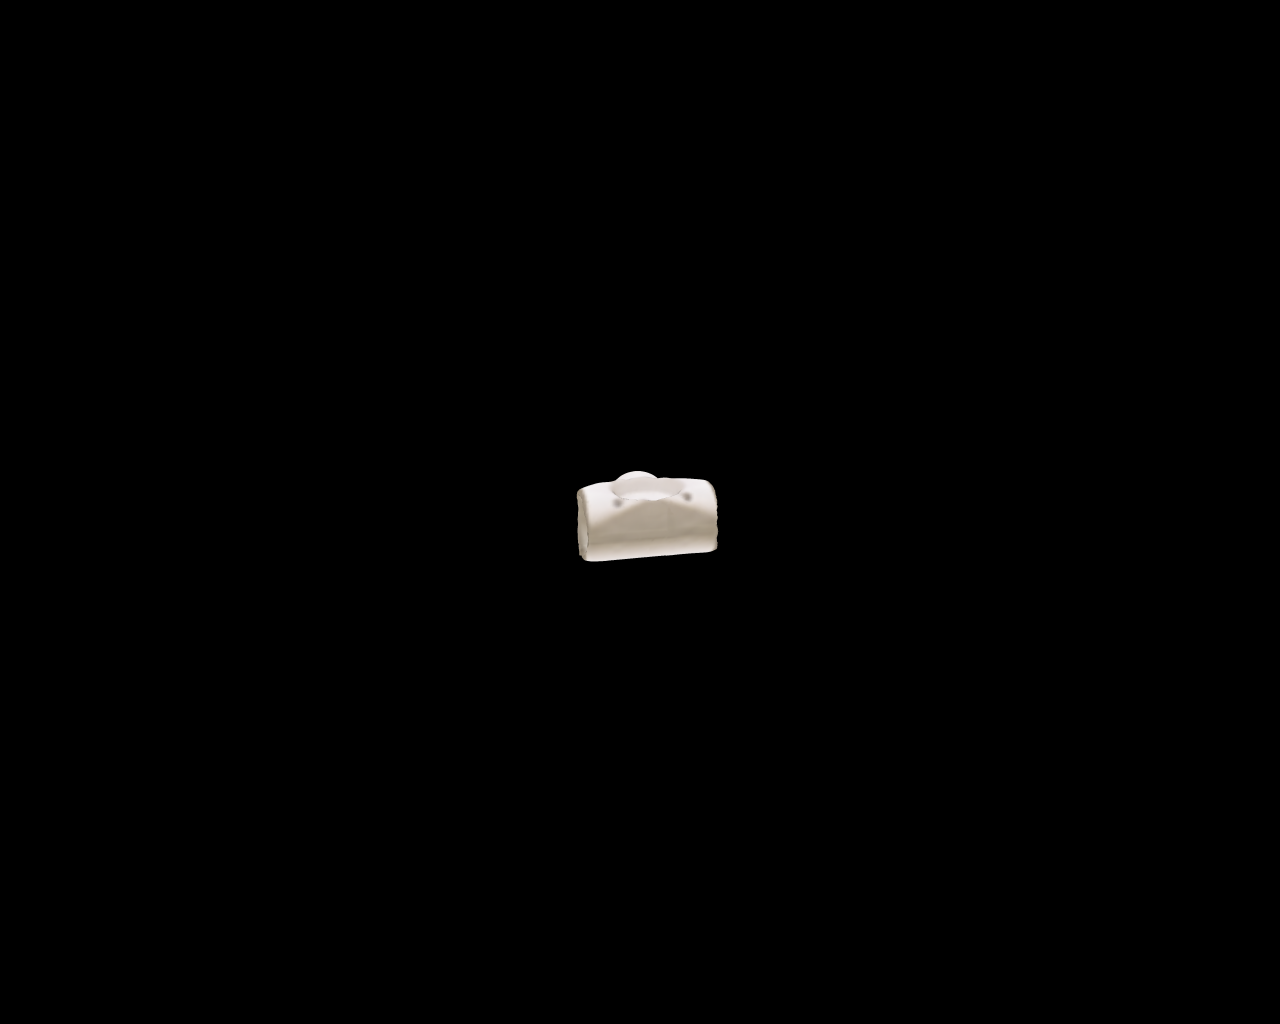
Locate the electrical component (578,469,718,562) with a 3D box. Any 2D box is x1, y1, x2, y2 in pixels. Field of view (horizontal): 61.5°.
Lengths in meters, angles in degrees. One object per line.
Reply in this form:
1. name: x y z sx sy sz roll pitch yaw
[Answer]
1. electrical component: 0.001 -0.003 0.650 0.077 0.044 0.079 -4 24 -9
